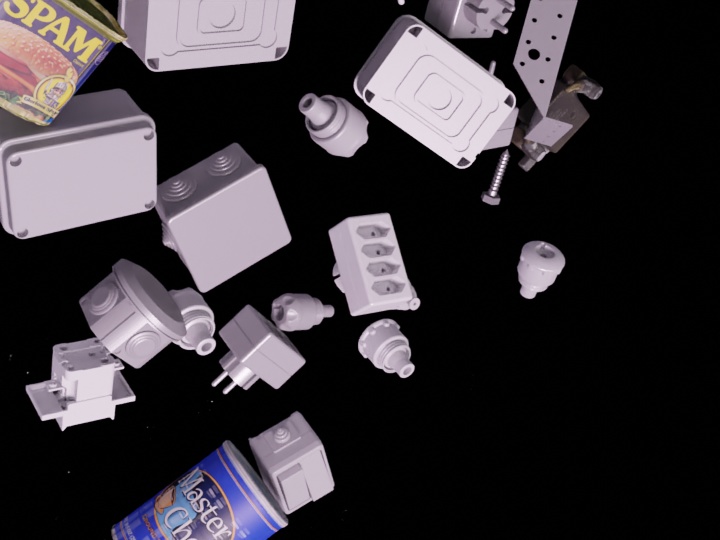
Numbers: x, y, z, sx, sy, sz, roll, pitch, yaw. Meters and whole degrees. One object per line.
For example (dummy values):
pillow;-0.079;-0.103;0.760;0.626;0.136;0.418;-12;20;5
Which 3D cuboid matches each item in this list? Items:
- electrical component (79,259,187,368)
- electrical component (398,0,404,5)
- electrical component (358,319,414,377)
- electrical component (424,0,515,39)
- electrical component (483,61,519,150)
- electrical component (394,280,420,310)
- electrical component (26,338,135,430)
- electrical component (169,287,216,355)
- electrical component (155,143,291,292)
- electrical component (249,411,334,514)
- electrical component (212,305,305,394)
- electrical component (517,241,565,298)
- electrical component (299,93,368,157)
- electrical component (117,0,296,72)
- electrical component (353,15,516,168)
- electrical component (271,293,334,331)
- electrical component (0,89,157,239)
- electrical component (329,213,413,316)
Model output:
electrical component;-0.182;0.035;0.865;0.051;0.080;0.080;-39;140;4
electrical component;0.032;-0.240;0.821;0.077;0.044;0.079;-32;139;-12
electrical component;0.031;0.083;1.090;0.048;0.062;0.048;-22;136;-23
electrical component;0.098;-0.217;0.869;0.047;0.076;0.065;-9;130;-33
electrical component;0.103;-0.150;0.954;0.066;0.047;0.076;-14;132;-30
electrical component;0.029;0.018;1.024;0.040;0.078;0.040;-15;119;-30
electrical component;-0.234;0.093;0.904;0.081;0.042;0.063;-10;127;-33
electrical component;-0.144;0.047;0.918;0.043;0.062;0.043;-22;136;-23
electrical component;-0.114;-0.044;0.873;0.100;0.048;0.099;-31;139;-13
electrical component;-0.069;0.198;1.111;0.062;0.061;0.096;-29;138;-16
electrical component;-0.104;0.084;0.994;0.077;0.047;0.065;-43;140;1
electrical component;0.191;0.003;1.162;0.048;0.048;0.062;-13;138;-30
electrical component;-0.025;-0.122;0.880;0.043;0.043;0.062;-49;138;8
electrical component;-0.107;-0.188;0.746;0.113;0.057;0.078;-12;132;-31
electrical component;0.060;-0.146;0.881;0.113;0.057;0.078;33;103;-18
electrical component;-0.051;0.039;1.007;0.061;0.035;0.035;0;124;-41
electrical component;-0.205;-0.076;0.766;0.113;0.057;0.078;-16;133;-28
electrical component;0.000;0.000;0.991;0.047;0.083;0.076;-9;168;-33
